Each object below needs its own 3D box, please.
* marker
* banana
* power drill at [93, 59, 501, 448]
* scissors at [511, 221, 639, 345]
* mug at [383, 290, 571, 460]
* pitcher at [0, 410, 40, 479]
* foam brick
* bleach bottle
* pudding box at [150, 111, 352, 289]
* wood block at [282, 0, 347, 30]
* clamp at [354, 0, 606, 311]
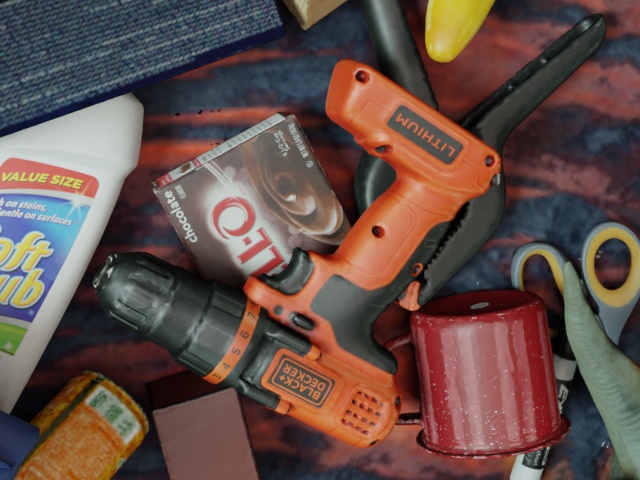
[{"bbox_3d":[0.147,0.103,0.680,0.020,0.020,0.121,10,107,-15],"label":"marker"},{"bbox_3d":[0.124,-0.172,0.609,0.197,0.037,0.069,-32,82,-21],"label":"banana"},{"bbox_3d":[-0.004,0.001,0.577,0.184,0.057,0.188,30,93,-18],"label":"power drill"},{"bbox_3d":[0.199,0.072,0.698,0.096,0.016,0.201,-38,106,0],"label":"scissors"},{"bbox_3d":[0.086,0.079,0.640,0.117,0.093,0.081,-8,97,5],"label":"mug"},{"bbox_3d":[-0.259,0.084,0.456,0.242,0.145,0.149,34,91,-11],"label":"pitcher"},{"bbox_3d":[-0.067,0.119,0.624,0.051,0.053,0.078,-15,104,-10],"label":"foam brick"},{"bbox_3d":[-0.174,-0.004,0.573,0.102,0.068,0.251,27,90,-17],"label":"bleach bottle"},{"bbox_3d":[-0.032,-0.005,0.617,0.090,0.039,0.113,-30,105,-7],"label":"pudding box"},{"bbox_3d":[0.049,-0.217,0.560,0.206,0.090,0.091,-36,85,-5],"label":"wood block"},{"bbox_3d":[0.084,-0.061,0.637,0.164,0.036,0.210,7,95,-14],"label":"clamp"}]
